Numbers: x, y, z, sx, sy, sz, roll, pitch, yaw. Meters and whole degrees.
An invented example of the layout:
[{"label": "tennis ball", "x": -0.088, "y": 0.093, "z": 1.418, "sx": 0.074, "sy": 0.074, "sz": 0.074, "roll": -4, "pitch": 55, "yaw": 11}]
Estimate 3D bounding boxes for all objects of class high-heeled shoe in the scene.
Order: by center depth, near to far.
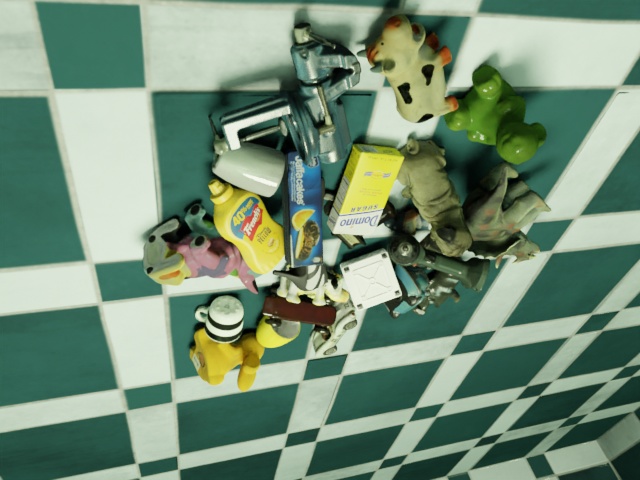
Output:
[{"label": "high-heeled shoe", "x": -0.002, "y": -0.003, "z": 1.064, "sx": 0.145, "sy": 0.086, "sz": 0.248, "roll": 8, "pitch": 119, "yaw": -38}]

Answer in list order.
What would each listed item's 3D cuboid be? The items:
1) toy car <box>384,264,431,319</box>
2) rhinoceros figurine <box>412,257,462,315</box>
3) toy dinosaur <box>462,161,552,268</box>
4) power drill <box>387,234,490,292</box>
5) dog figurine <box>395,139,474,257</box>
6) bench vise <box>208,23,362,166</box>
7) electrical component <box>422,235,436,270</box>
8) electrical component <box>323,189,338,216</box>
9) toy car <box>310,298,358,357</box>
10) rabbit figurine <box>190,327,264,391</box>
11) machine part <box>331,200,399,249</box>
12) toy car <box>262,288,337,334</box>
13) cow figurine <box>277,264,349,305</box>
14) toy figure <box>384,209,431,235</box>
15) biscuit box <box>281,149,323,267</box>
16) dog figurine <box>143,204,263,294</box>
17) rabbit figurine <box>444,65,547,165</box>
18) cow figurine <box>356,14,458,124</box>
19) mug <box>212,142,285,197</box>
[{"label": "toy car", "x": 0.211, "y": 0.114, "z": 1.288, "sx": 0.103, "sy": 0.109, "sz": 0.161, "roll": -20, "pitch": 153, "yaw": -28}, {"label": "rhinoceros figurine", "x": 0.298, "y": 0.119, "z": 1.348, "sx": 0.112, "sy": 0.073, "sz": 0.190, "roll": 8, "pitch": 133, "yaw": -31}, {"label": "toy dinosaur", "x": 0.349, "y": -0.047, "z": 1.089, "sx": 0.192, "sy": 0.131, "sz": 0.404, "roll": -46, "pitch": 148, "yaw": 18}, {"label": "power drill", "x": 0.238, "y": 0.045, "z": 1.112, "sx": 0.207, "sy": 0.086, "sz": 0.232, "roll": 13, "pitch": 180, "yaw": -1}, {"label": "dog figurine", "x": 0.215, "y": -0.078, "z": 0.995, "sx": 0.121, "sy": 0.191, "sz": 0.172, "roll": -34, "pitch": 137, "yaw": 16}, {"label": "bench vise", "x": -0.052, "y": -0.197, "z": 0.809, "sx": 0.241, "sy": 0.129, "sz": 0.223, "roll": -20, "pitch": 138, "yaw": -6}, {"label": "electrical component", "x": 0.272, "y": 0.022, "z": 1.247, "sx": 0.078, "sy": 0.045, "sz": 0.102, "roll": 19, "pitch": 127, "yaw": -39}, {"label": "electrical component", "x": 0.037, "y": -0.069, "z": 1.064, "sx": 0.094, "sy": 0.021, "sz": 0.063, "roll": 11, "pitch": 132, "yaw": -32}, {"label": "toy car", "x": 0.034, "y": 0.220, "z": 1.355, "sx": 0.056, "sy": 0.074, "sz": 0.201, "roll": 6, "pitch": 134, "yaw": -28}, {"label": "rabbit figurine", "x": -0.202, "y": 0.270, "z": 1.278, "sx": 0.173, "sy": 0.163, "sz": 0.121, "roll": -9, "pitch": 130, "yaw": -40}, {"label": "machine part", "x": 0.098, "y": -0.032, "z": 1.121, "sx": 0.139, "sy": 0.039, "sz": 0.084, "roll": -34, "pitch": 130, "yaw": 19}, {"label": "toy car", "x": -0.048, "y": 0.164, "z": 1.251, "sx": 0.202, "sy": 0.089, "sz": 0.053, "roll": 13, "pitch": 175, "yaw": -32}, {"label": "cow figurine", "x": -0.005, "y": 0.091, "z": 1.194, "sx": 0.167, "sy": 0.068, "sz": 0.098, "roll": 7, "pitch": 100, "yaw": -31}, {"label": "toy figure", "x": 0.213, "y": -0.044, "z": 1.142, "sx": 0.154, "sy": 0.058, "sz": 0.064, "roll": -10, "pitch": 101, "yaw": -9}, {"label": "biscuit box", "x": -0.032, "y": -0.057, "z": 0.937, "sx": 0.059, "sy": 0.063, "sz": 0.202, "roll": -5, "pitch": 102, "yaw": -14}, {"label": "dog figurine", "x": -0.204, "y": 0.042, "z": 1.032, "sx": 0.191, "sy": 0.108, "sz": 0.219, "roll": -31, "pitch": 142, "yaw": 12}, {"label": "rabbit figurine", "x": 0.315, "y": -0.186, "z": 0.926, "sx": 0.159, "sy": 0.170, "sz": 0.121, "roll": 24, "pitch": 125, "yaw": -39}, {"label": "cow figurine", "x": 0.138, "y": -0.263, "z": 0.839, "sx": 0.127, "sy": 0.086, "sz": 0.194, "roll": -29, "pitch": 141, "yaw": 1}, {"label": "mug", "x": -0.127, "y": -0.124, "z": 0.902, "sx": 0.107, "sy": 0.081, "sz": 0.110, "roll": 17, "pitch": 166, "yaw": -26}]
